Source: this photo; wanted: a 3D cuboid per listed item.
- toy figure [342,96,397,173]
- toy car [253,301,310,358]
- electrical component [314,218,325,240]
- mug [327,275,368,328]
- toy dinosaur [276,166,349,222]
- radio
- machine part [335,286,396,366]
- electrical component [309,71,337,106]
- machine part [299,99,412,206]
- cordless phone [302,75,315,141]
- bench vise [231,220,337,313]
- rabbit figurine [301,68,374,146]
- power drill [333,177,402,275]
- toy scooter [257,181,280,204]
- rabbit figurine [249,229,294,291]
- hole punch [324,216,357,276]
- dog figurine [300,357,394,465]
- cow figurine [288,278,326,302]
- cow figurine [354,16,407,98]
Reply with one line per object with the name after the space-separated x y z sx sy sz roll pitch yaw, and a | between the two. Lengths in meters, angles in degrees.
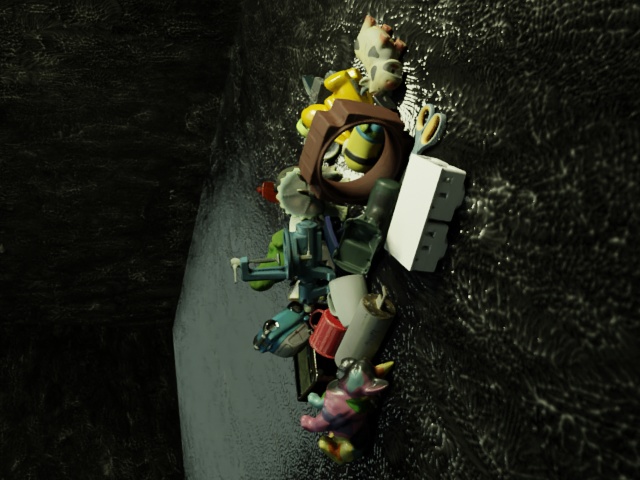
0.108 -0.228 1.186 0.180 0.082 0.089 123 148 -43 | toy figure
-0.077 0.224 1.276 0.103 0.161 0.109 42 124 11 | toy car
-0.002 -0.005 1.391 0.045 0.078 0.102 48 126 46 | electrical component
0.060 0.141 1.185 0.110 0.080 0.107 -26 67 36 | mug
-0.044 -0.140 1.382 0.405 0.192 0.131 -145 66 -63 | toy dinosaur
-0.013 0.274 1.340 0.131 0.073 0.230 124 145 -48 | radio
0.092 0.197 1.108 0.079 0.079 0.243 -113 37 -50 | machine part
0.033 -0.354 1.355 0.058 0.115 0.134 -120 40 -52 | electrical component
0.071 -0.174 1.099 0.087 0.201 0.200 60 138 50 | machine part
-0.018 -0.357 1.525 0.147 0.089 0.184 -111 31 -48 | cordless phone
-0.082 0.067 1.241 0.129 0.241 0.223 -108 16 -61 | bench vise
0.041 -0.307 1.287 0.173 0.162 0.122 -23 20 26 | rabbit figurine
0.095 -0.002 1.067 0.207 0.086 0.231 -32 -35 -62 | power drill
-0.112 -0.151 1.618 0.184 0.135 0.075 156 119 -63 | toy scooter
-0.126 0.068 1.444 0.121 0.170 0.159 50 166 -1 | rabbit figurine
0.050 0.014 1.251 0.142 0.092 0.115 -111 31 -41 | hole punch
0.076 0.332 1.077 0.219 0.191 0.108 -39 5 27 | dog figurine
-0.041 0.120 1.458 0.167 0.068 0.098 -22 58 61 | cow figurine
0.127 -0.391 1.181 0.127 0.085 0.195 -59 35 34 | cow figurine
